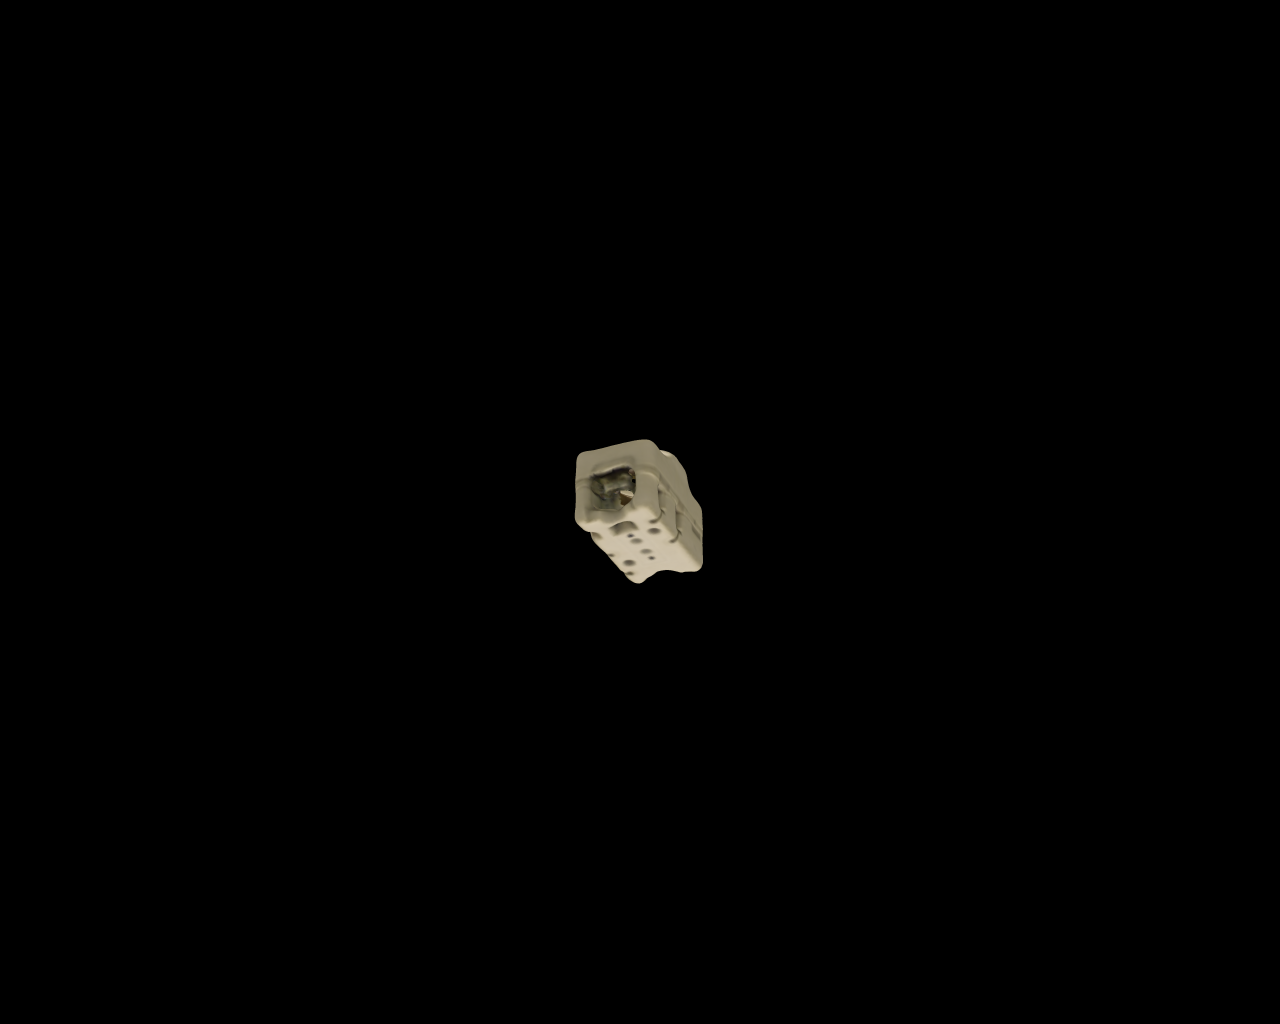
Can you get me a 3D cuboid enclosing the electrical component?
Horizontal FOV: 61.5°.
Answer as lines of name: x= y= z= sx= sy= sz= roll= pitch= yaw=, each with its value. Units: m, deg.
electrical component: x=0.001 y=-0.003 z=0.650 sx=0.050 sy=0.056 sz=0.089 roll=-12 pitch=-33 yaw=19
